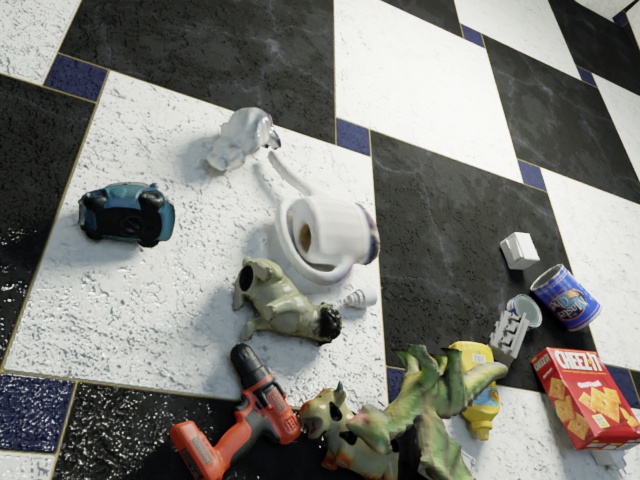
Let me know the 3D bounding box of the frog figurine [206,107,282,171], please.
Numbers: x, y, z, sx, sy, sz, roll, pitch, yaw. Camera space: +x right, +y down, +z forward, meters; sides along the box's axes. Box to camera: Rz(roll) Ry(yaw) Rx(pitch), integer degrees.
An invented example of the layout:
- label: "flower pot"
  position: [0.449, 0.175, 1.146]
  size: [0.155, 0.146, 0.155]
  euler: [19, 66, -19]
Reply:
- label: "frog figurine"
  position: [-0.178, -0.217, 1.107]
  size: [0.161, 0.120, 0.139]
  euler: [-22, 39, -29]

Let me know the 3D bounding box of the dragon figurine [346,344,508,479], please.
- label: "dragon figurine"
  position: [0.224, 0.317, 0.928]
  size: [0.408, 0.120, 0.247]
  euler: [16, 61, -28]

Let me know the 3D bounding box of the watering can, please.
- label: "watering can"
  position: [0.003, -0.056, 1.108]
  size: [0.224, 0.102, 0.355]
  euler: [5, 52, -28]
